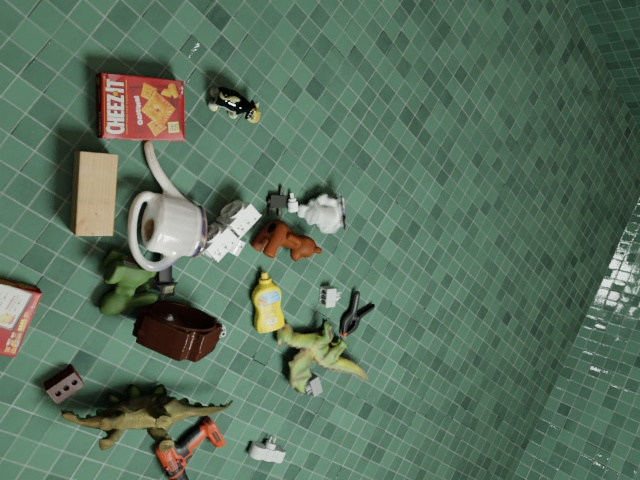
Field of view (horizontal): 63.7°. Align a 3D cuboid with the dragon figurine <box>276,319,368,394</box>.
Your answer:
[{"bbox_3d":[-0.010,0.417,1.767,0.245,0.122,0.406,-40,108,-16],"label":"dragon figurine"}]

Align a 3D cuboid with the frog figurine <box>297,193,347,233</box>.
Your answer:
[{"bbox_3d":[0.005,-0.087,1.722,0.159,0.125,0.135,-4,113,2],"label":"frog figurine"}]

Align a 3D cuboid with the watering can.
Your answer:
[{"bbox_3d":[-0.409,-0.083,1.405,0.223,0.103,0.352,17,69,-46],"label":"watering can"}]
